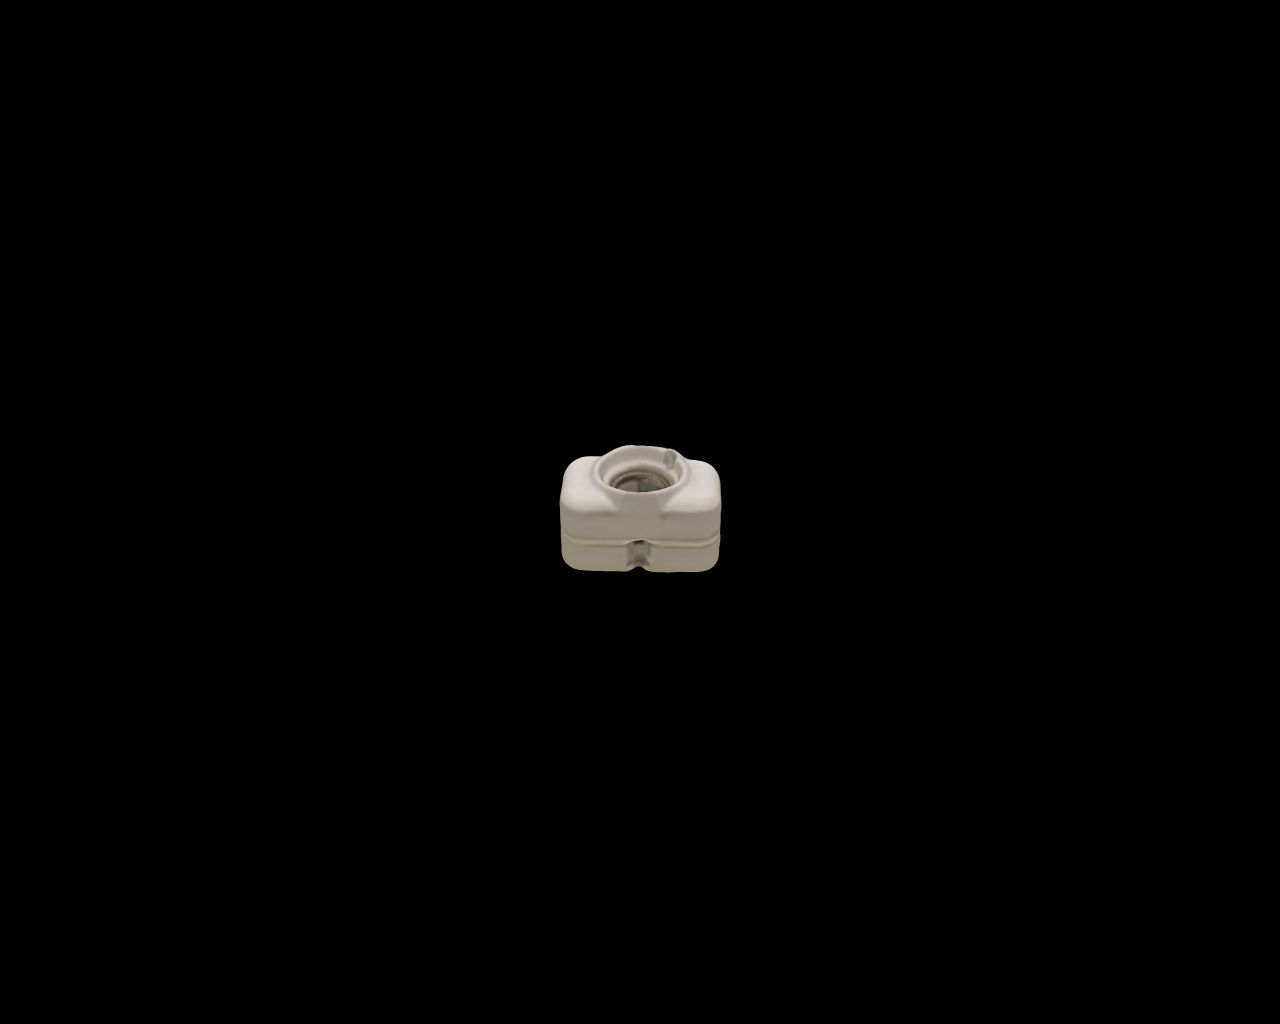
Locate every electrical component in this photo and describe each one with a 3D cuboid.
[{"bbox_3d":[0.001,-0.003,0.650,0.095,0.059,0.054,2,36,2],"label":"electrical component"}]
